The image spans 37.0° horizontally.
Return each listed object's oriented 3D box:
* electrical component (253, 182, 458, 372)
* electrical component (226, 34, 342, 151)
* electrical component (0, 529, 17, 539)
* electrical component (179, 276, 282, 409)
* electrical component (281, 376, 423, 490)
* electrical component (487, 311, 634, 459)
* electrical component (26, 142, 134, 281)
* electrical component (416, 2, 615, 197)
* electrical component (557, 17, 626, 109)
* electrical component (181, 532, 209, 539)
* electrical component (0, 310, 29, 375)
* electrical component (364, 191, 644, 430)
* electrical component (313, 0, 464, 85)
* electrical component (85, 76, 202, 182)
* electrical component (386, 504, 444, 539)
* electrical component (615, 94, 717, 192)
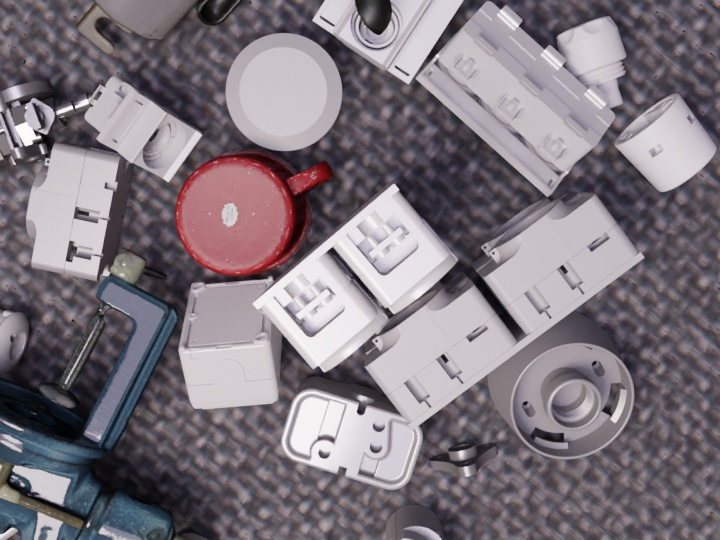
[{"bbox_3d":[0.000,0.000,0.702,0.105,0.186,0.060,-40,93,4],"label":"electrical component"},{"bbox_3d":[-0.052,-0.124,0.759,0.080,0.051,0.080,0,95,1],"label":"electrical component"},{"bbox_3d":[-0.301,0.153,0.779,0.063,0.079,0.121,-35,94,-13],"label":"electrical component"},{"bbox_3d":[-0.089,0.050,0.762,0.062,0.096,0.061,-5,123,1],"label":"electrical component"},{"bbox_3d":[-0.005,0.115,0.776,0.095,0.059,0.053,17,95,-1],"label":"electrical component"},{"bbox_3d":[0.146,0.084,0.780,0.099,0.064,0.099,-2,108,-6],"label":"electrical component"},{"bbox_3d":[-0.202,-0.043,0.770,0.056,0.050,0.089,12,96,0],"label":"electrical component"},{"bbox_3d":[0.110,-0.121,0.744,0.121,0.063,0.078,41,55,-3],"label":"electrical component"},{"bbox_3d":[0.167,-0.143,0.758,0.043,0.043,0.062,-21,96,3],"label":"electrical component"},{"bbox_3d":[-0.128,0.221,0.787,0.043,0.062,0.043,0,95,1],"label":"electrical component"},{"bbox_3d":[-0.277,0.046,0.784,0.062,0.048,0.048,17,95,8],"label":"electrical component"},{"bbox_3d":[0.090,0.020,0.742,0.186,0.105,0.060,-37,94,4],"label":"electrical component"},{"bbox_3d":[0.034,-0.200,0.745,0.079,0.063,0.121,33,95,-2],"label":"electrical component"},{"bbox_3d":[-0.154,-0.100,0.753,0.064,0.081,0.042,37,94,27],"label":"electrical component"},{"bbox_3d":[0.040,0.202,0.772,0.043,0.081,0.043,0,95,1],"label":"electrical component"},{"bbox_3d":[0.216,-0.088,0.757,0.055,0.055,0.047,-41,97,4],"label":"electrical component"}]
